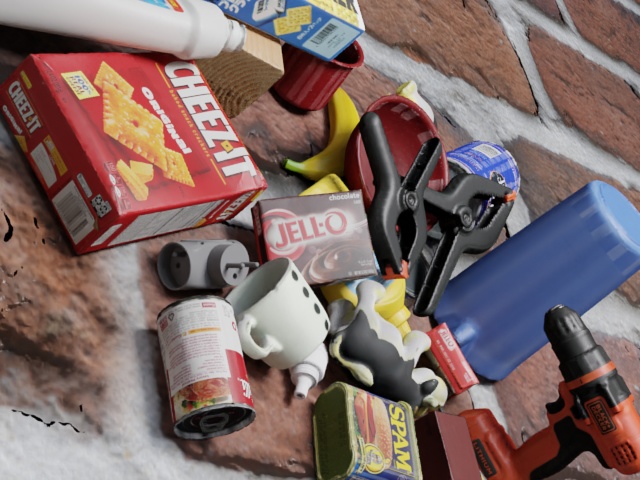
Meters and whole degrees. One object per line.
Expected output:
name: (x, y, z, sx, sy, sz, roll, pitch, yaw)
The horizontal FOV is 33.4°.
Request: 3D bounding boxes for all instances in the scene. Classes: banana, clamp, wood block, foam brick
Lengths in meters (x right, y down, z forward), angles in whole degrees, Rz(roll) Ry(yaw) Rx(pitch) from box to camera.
banana: (0.017, -0.118, 1.253, 0.069, 0.037, 0.197, 46, 34, -12)
clamp: (0.075, -0.048, 1.101, 0.120, 0.039, 0.171, 22, 66, -35)
clamp: (0.146, -0.029, 1.202, 0.209, 0.036, 0.164, -32, 105, -38)
wood block: (-0.108, -0.249, 1.168, 0.090, 0.090, 0.206, 24, 44, -36)
foam brick: (0.121, 0.218, 1.069, 0.051, 0.053, 0.078, 21, 47, -40)

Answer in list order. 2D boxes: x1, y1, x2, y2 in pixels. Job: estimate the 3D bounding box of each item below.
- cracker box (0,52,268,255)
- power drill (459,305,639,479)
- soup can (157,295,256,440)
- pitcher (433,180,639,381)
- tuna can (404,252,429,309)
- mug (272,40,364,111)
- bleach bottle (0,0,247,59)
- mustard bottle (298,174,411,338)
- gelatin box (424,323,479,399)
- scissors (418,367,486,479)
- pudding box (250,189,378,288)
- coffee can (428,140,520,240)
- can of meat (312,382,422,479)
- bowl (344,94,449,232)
cracker box: (-0.164, -0.088, 0.971, 0.213, 0.072, 0.164, -16, 73, -56)
power drill: (0.234, 0.181, 1.120, 0.057, 0.188, 0.184, -12, 72, -52)
soup can: (-0.096, 0.106, 0.887, 0.068, 0.069, 0.102, 16, 49, -43)
pitcher: (0.259, 0.042, 1.224, 0.144, 0.243, 0.149, 33, 32, -27)
tuna can: (0.088, 0.036, 1.207, 0.086, 0.034, 0.086, 31, 40, -31)
mug: (-0.003, -0.209, 1.256, 0.093, 0.082, 0.117, 44, 35, 7)
bleach bottle: (-0.188, -0.217, 0.991, 0.250, 0.068, 0.103, 8, 30, -30)
mustard bottle: (0.036, 0.029, 1.124, 0.191, 0.058, 0.096, 54, 46, -1)
gelatin box: (0.138, 0.130, 1.148, 0.073, 0.030, 0.089, 61, -4, 11)
scissors: (0.156, 0.231, 1.128, 0.096, 0.016, 0.202, 53, 10, -46)
pudding box: (-0.007, 0.001, 1.057, 0.113, 0.039, 0.090, -7, 80, -22)
coffee can: (0.180, -0.065, 1.348, 0.103, 0.103, 0.140, 58, 33, 5)
can of meat: (0.041, 0.190, 0.994, 0.083, 0.058, 0.102, 25, 43, -32)
bowl: (0.078, -0.081, 1.215, 0.161, 0.055, 0.162, 11, 75, -44)
